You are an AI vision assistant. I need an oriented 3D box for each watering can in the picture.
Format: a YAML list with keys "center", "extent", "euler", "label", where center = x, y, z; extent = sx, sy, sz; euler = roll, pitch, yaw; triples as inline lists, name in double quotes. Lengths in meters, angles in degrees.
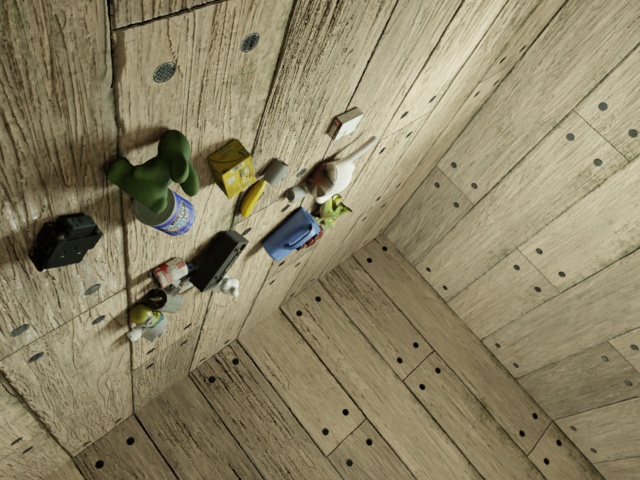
- center: [0.075, -0.270, 1.994]
  extent: [0.342, 0.105, 0.226]
  euler: [-52, 164, 25]
  label: "watering can"

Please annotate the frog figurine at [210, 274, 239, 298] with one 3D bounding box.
- center: [-0.382, 0.172, 1.997]
  extent: [0.123, 0.161, 0.135]
  euler: [-37, 167, -9]
  label: "frog figurine"

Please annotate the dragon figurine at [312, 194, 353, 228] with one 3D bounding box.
- center: [0.007, -0.119, 2.369]
  extent: [0.241, 0.124, 0.408]
  euler: [-35, 161, 13]
  label: "dragon figurine"
